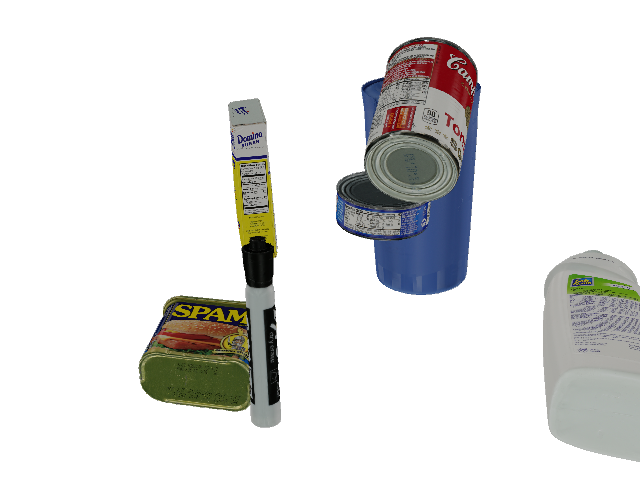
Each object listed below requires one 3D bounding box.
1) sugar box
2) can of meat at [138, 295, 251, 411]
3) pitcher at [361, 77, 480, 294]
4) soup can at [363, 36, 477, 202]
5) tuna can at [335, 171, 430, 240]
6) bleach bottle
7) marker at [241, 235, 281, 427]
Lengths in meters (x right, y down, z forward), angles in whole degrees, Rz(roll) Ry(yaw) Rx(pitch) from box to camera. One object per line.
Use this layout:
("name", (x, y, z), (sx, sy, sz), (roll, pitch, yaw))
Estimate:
("sugar box", (-0.083, -0.073, 1.285), (0.048, 0.176, 0.093), (-9, 25, -5))
("can of meat", (-0.095, 0.095, 0.901), (0.102, 0.057, 0.084), (5, 30, 8))
("pitcher", (0.123, -0.069, 1.240), (0.149, 0.243, 0.145), (-5, 22, -8))
("soup can", (0.071, -0.086, 0.755), (0.068, 0.102, 0.068), (9, -39, 8))
("tuna can", (0.056, -0.032, 0.957), (0.086, 0.034, 0.086), (2, 25, -1))
("bleach bottle", (0.222, 0.069, 0.814), (0.102, 0.068, 0.250), (10, 24, 8))
("marker", (-0.035, 0.055, 0.636), (0.020, 0.121, 0.020), (-1, 21, 0))
